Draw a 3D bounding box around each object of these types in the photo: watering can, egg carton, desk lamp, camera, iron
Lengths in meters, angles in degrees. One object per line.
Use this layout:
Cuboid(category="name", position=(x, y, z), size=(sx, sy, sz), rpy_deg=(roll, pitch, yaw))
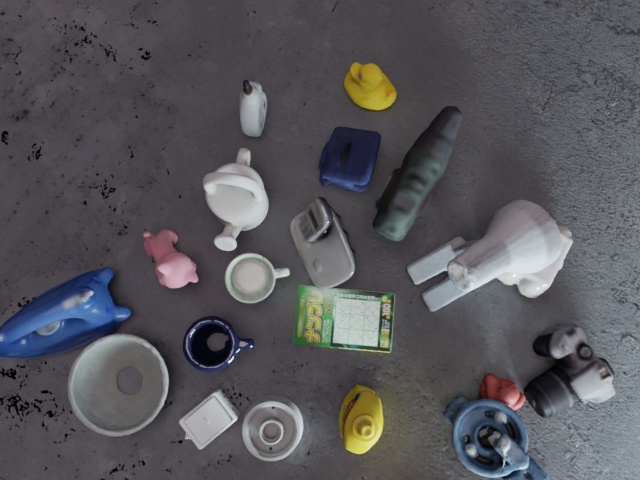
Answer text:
Cuboid(category="watering can", position=(-0.142, -0.071, 0.972), size=(0.101, 0.194, 0.173), rpy_deg=(-13, 83, -3))
Cuboid(category="egg carton", position=(0.386, 0.025, 1.040), size=(0.107, 0.069, 0.150), rpy_deg=(29, 82, 2))
Cuboid(category="desk lamp", position=(0.271, 0.034, 0.962), size=(0.203, 0.213, 0.118), rpy_deg=(-30, 84, -5))
Cuboid(category="camera", position=(0.423, 0.237, 0.996), size=(0.137, 0.101, 0.143), rpy_deg=(-30, 84, -5))
Cuboid(category="iron", position=(-0.464, 0.138, 0.959), size=(0.258, 0.141, 0.118), rpy_deg=(-26, 84, -5))

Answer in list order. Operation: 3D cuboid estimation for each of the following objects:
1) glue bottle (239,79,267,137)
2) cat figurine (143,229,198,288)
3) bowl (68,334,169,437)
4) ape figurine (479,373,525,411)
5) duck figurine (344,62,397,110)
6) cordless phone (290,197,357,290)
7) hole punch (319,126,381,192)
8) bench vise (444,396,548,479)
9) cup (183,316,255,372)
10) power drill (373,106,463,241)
Cuboid(category="glue bottle", position=(-0.120, -0.243, 1.007), size=(0.037, 0.173, 0.078), rpy_deg=(11, 82, 0))
Cuboid(category="cat figurine", position=(-0.263, 0.036, 0.992), size=(0.067, 0.117, 0.128), rpy_deg=(-37, 85, -6))
Cuboid(category="bowl", position=(-0.336, 0.244, 0.982), size=(0.167, 0.074, 0.167), rpy_deg=(0, 82, -2))
Cuboid(category="ape figurine", position=(0.318, 0.268, 0.993), size=(0.076, 0.092, 0.078), rpy_deg=(-36, 85, -6))
Cuboid(category="duck figurine", position=(0.096, -0.294, 1.065), size=(0.104, 0.086, 0.077), rpy_deg=(31, 82, 3))
Cuboid(category="cordless phone", position=(0.009, 0.003, 0.971), size=(0.094, 0.185, 0.147), rpy_deg=(-26, 84, -5))
Cuboid(category="hole punch", position=(0.053, -0.148, 1.041), size=(0.101, 0.091, 0.109), rpy_deg=(16, 82, 1))
Cuboid(category="bench vise", position=(0.310, 0.338, 0.918), size=(0.207, 0.219, 0.121), rpy_deg=(27, 82, 2))
Cuboid(category="cup", position=(-0.169, 0.177, 0.987), size=(0.118, 0.095, 0.092), rpy_deg=(-1, 82, -2))
Cuboid(category="power drill", position=(0.158, -0.101, 0.979), size=(0.075, 0.208, 0.230), rpy_deg=(27, 82, 2))
